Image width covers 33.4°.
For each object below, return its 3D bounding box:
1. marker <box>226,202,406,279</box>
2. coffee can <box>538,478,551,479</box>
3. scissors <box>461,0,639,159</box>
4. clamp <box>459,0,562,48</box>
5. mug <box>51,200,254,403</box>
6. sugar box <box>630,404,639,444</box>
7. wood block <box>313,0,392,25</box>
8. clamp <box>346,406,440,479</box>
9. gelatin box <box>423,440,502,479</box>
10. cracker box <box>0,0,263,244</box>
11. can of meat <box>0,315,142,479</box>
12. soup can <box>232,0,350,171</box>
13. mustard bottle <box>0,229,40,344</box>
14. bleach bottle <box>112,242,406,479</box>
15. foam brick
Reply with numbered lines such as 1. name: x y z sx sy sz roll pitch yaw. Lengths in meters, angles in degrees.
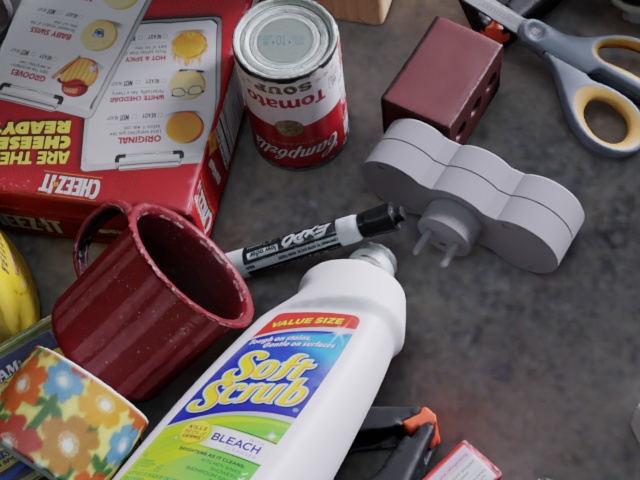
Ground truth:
1. marker: -0.004 0.001 0.665 0.121 0.020 0.020 -18 60 17
2. coffee can: 0.089 0.200 0.520 0.140 0.103 0.103 -36 64 -13
3. scissors: 0.145 -0.118 0.711 0.202 0.016 0.096 18 72 1
4. clamp: 0.139 -0.232 0.784 0.165 0.036 0.210 18 68 15
5. mug: -0.106 0.030 0.617 0.082 0.093 0.117 -43 69 16
6. sugar box: 0.272 0.096 0.589 0.176 0.048 0.093 -27 62 -4
7. wood block: 0.006 -0.248 0.712 0.091 0.206 0.090 12 64 12
8. clamp: -0.015 0.139 0.602 0.171 0.039 0.120 -33 59 -19
9. gelatin box: 0.055 0.155 0.564 0.089 0.073 0.030 -41 66 -16
10. cracker box: -0.134 -0.103 0.727 0.164 0.072 0.213 7 64 11
11. can of meat: -0.166 0.106 0.626 0.102 0.057 0.084 -31 65 -10
12. soup can: -0.017 -0.100 0.694 0.068 0.102 0.068 -2 62 4
13. mustard bottle: -0.219 -0.003 0.612 0.058 0.191 0.096 -18 61 -4
14. bleach bottle: -0.025 0.087 0.589 0.103 0.068 0.250 7 40 27
15. foam brick: 0.082 -0.098 0.710 0.051 0.053 0.078 26 69 19
